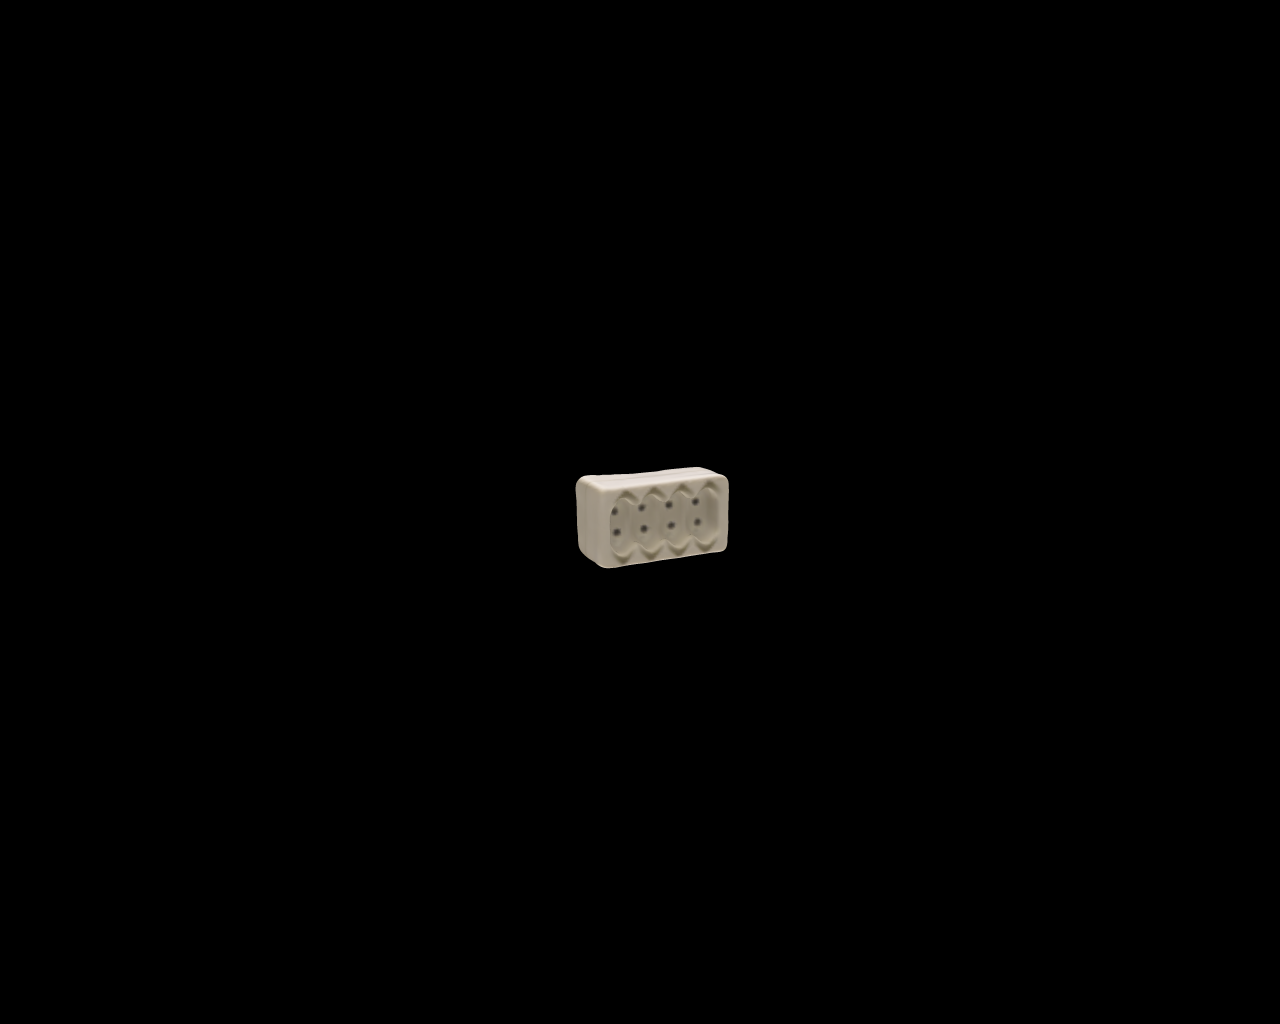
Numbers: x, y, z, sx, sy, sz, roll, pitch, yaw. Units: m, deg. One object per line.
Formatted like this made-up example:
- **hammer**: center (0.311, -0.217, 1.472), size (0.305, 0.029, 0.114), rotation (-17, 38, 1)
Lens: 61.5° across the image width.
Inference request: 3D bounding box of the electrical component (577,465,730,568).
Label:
- **electrical component**: center (0.001, -0.003, 0.650), size (0.083, 0.047, 0.076), rotation (-6, 16, -22)
